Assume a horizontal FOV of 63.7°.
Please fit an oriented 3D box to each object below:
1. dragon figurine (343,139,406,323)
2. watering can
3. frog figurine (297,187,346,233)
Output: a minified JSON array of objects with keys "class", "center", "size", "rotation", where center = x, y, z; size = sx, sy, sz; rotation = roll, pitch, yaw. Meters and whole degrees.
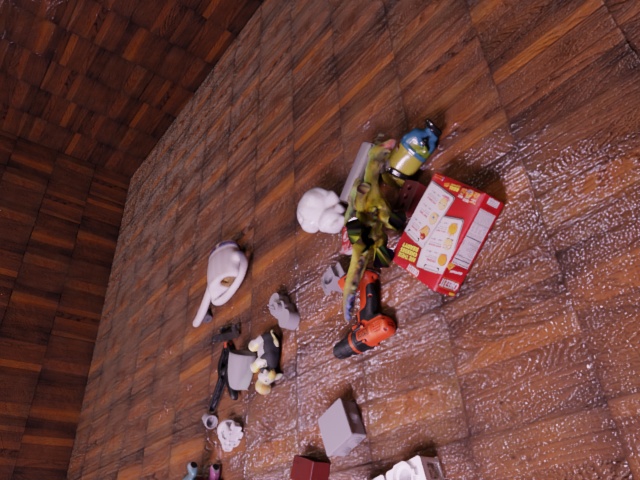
[{"class":"dragon figurine","center":[0.099,-0.039,1.205],"size":[0.246,0.122,0.405],"rotation":[-104,31,-72]},{"class":"watering can","center":[-0.361,0.142,1.824],"size":[0.342,0.103,0.230],"rotation":[-44,38,29]},{"class":"frog figurine","center":[0.004,-0.072,1.421],"size":[0.137,0.121,0.162],"rotation":[-40,26,7]}]
